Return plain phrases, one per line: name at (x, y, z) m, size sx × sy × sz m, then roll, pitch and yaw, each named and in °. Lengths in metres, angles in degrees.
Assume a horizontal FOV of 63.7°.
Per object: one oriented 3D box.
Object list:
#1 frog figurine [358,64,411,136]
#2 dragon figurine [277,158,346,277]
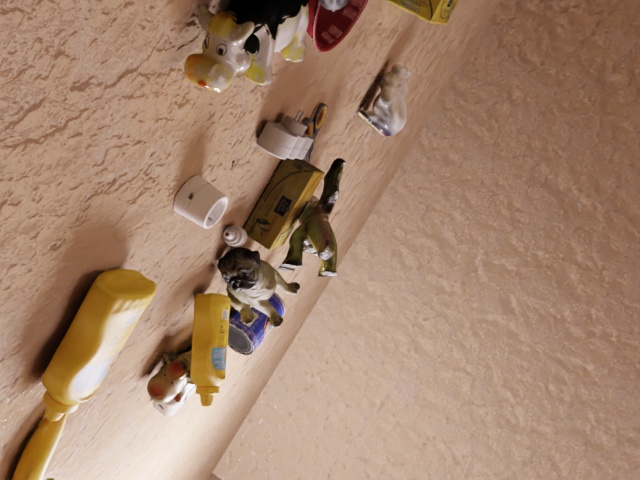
frog figurine at (0.178, -0.336, 1.252) m, size 0.158 × 0.124 × 0.136 m, roll -48°, pitch 153°, yaw 12°
dragon figurine at (0.003, -0.051, 1.016) m, size 0.406 × 0.122 × 0.246 m, roll 139°, pitch -36°, yaw -74°
